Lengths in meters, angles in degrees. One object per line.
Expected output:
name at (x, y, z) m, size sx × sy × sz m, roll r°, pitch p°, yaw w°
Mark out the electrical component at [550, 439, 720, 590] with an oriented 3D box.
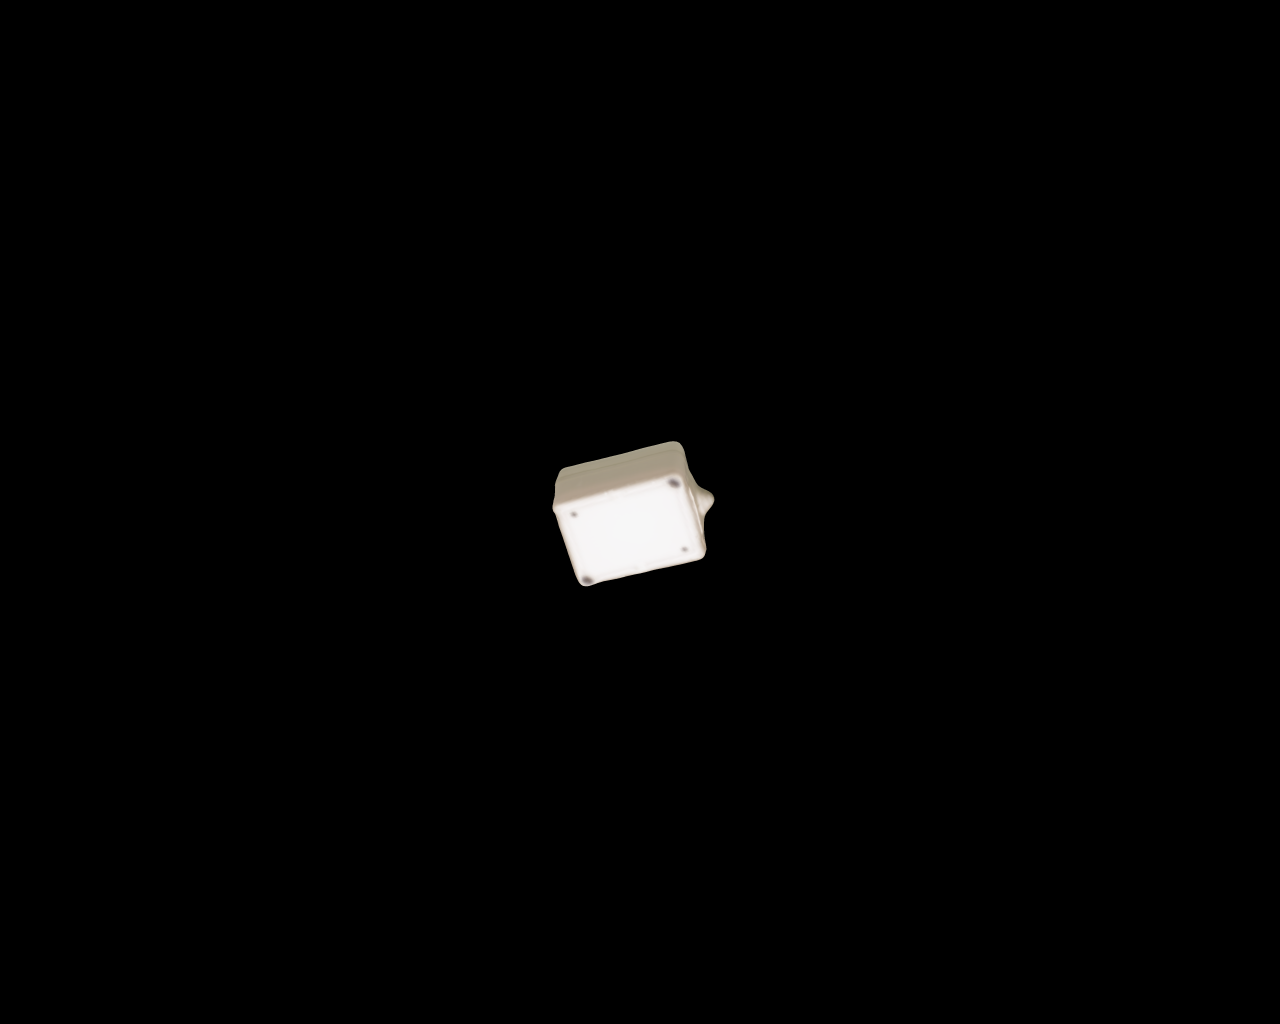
electrical component at (0.001, -0.003, 0.650) m, size 0.096 × 0.061 × 0.061 m, roll -14°, pitch 26°, yaw 7°
